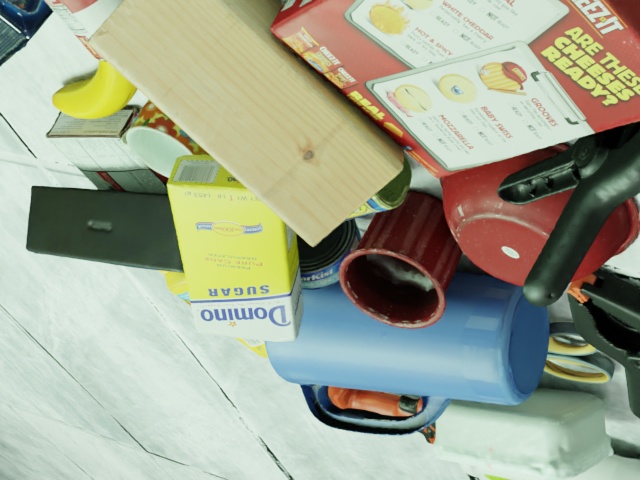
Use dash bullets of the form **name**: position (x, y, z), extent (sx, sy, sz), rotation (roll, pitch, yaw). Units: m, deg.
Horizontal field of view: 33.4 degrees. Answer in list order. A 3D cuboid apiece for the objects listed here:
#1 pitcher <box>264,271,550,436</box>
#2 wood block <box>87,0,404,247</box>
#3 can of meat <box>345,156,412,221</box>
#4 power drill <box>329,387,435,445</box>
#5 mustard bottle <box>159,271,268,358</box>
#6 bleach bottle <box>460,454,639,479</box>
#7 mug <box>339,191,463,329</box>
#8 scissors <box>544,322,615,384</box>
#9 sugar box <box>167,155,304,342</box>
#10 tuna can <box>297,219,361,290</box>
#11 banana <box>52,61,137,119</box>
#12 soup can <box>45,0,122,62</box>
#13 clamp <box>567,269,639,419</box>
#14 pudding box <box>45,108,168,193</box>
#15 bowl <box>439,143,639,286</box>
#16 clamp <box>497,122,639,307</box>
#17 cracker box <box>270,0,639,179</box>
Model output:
- **pitcher**: position (0.079, 0.092, 0.981), extent (0.243, 0.145, 0.149), rotation (5, 143, 33)
- **wood block**: position (-0.045, -0.106, 0.735), extent (0.206, 0.090, 0.091), rotation (43, 113, -16)
- **can of meat**: position (0.012, -0.060, 0.859), extent (0.102, 0.057, 0.084), rotation (41, 149, -25)
- **power drill**: position (0.085, 0.185, 1.229), extent (0.188, 0.057, 0.184), rotation (16, 152, 22)
- **mustard bottle**: position (-0.111, 0.058, 1.184), extent (0.191, 0.058, 0.096), rotation (37, 153, -19)
- **bleach bottle**: position (0.284, 0.249, 1.142), extent (0.251, 0.068, 0.102), rotation (8, 166, 31)
- **mug**: position (0.066, 0.018, 0.900), extent (0.093, 0.081, 0.117), rotation (42, 140, -15)
- **scissors**: position (0.177, 0.092, 1.001), extent (0.202, 0.016, 0.096), rotation (14, 146, 11)
- **sugar box**: position (-0.066, 0.011, 0.883), extent (0.093, 0.048, 0.176), rotation (4, 132, 10)
- **tuna can**: position (-0.006, 0.001, 0.954), extent (0.086, 0.086, 0.033), rotation (14, 152, 25)
- **banana**: position (-0.189, -0.144, 0.926), extent (0.069, 0.037, 0.198), rotation (48, 151, 0)
- **soup can**: position (-0.170, -0.190, 0.785), extent (0.069, 0.068, 0.102), rotation (4, 146, 39)
- **clamp**: position (0.277, 0.096, 0.912), extent (0.210, 0.036, 0.165), rotation (38, 153, -15)
- **pudding box**: position (-0.196, -0.086, 1.030), extent (0.114, 0.039, 0.090), rotation (3, 146, 37)
- **bowl**: position (0.156, -0.011, 0.813), extent (0.162, 0.055, 0.162), rotation (22, 153, 12)
- **clamp**: position (0.175, -0.049, 0.683), extent (0.039, 0.120, 0.172), rotation (26, 116, -29)
- **cracker box**: position (0.098, -0.129, 0.640), extent (0.164, 0.072, 0.214), rotation (39, 151, -24)
